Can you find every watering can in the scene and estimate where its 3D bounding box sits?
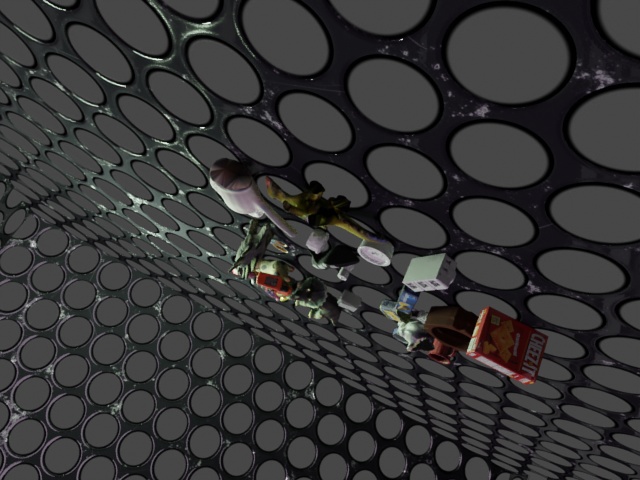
[{"bbox_3d":[-0.224,-0.137,1.627,0.350,0.105,0.219,28,158,24],"label":"watering can"}]

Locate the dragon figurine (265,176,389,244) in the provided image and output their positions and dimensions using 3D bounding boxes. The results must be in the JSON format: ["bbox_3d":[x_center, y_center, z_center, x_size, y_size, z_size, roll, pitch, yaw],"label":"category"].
[{"bbox_3d":[0.005,-0.079,1.567,0.410,0.123,0.242,31,174,-3],"label":"dragon figurine"}]

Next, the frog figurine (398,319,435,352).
[{"bbox_3d":[0.372,0.345,2.001,0.137,0.163,0.120,-13,132,-6],"label":"frog figurine"}]
